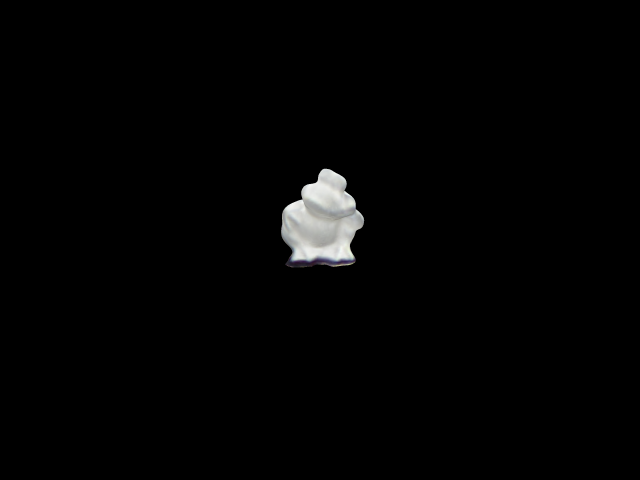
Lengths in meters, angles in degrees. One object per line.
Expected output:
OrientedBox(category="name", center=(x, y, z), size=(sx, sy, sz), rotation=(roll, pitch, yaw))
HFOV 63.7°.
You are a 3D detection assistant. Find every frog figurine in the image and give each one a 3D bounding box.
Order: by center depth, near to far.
OrientedBox(category="frog figurine", center=(0.003, -0.043, 0.850), size=(0.137, 0.157, 0.124), rotation=(6, 18, 19))
